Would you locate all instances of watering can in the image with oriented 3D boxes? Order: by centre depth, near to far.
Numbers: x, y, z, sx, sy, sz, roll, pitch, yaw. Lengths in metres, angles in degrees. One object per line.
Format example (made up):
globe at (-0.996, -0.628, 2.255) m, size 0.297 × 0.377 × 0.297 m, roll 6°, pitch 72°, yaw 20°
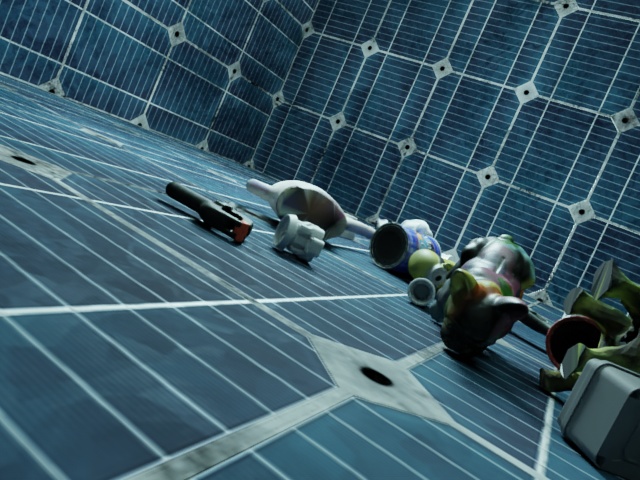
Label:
watering can at (0.003, -0.057, 1.136) m, size 0.346 × 0.103 × 0.226 m, roll 21°, pitch 7°, yaw -16°

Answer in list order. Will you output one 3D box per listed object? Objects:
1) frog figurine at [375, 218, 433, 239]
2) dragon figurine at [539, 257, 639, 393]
frog figurine at (0.217, 0.006, 1.287) m, size 0.135 × 0.124 × 0.160 m, roll 43°, pitch -15°, yaw -34°
dragon figurine at (0.377, 0.133, 0.516) m, size 0.244 × 0.124 × 0.403 m, roll 25°, pitch -18°, yaw 12°
